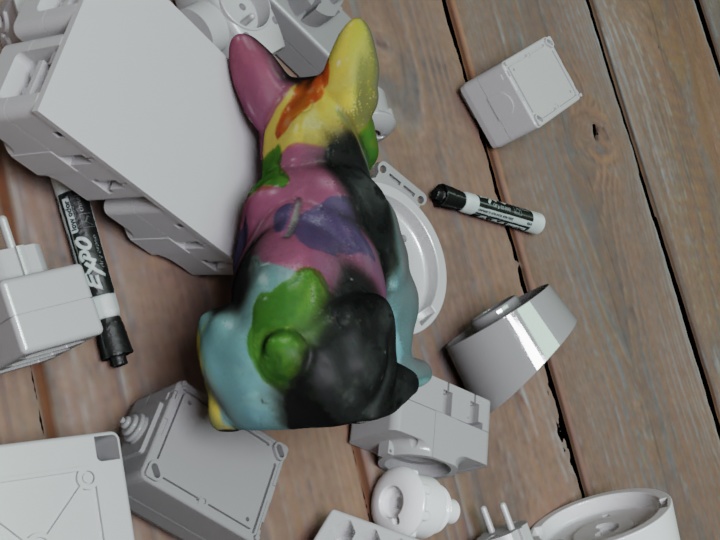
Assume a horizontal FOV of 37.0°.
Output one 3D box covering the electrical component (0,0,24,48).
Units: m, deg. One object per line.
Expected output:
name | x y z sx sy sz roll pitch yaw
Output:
electrical component | -0.181 -0.140 0.644 0.055 0.048 0.066 -12 82 -36

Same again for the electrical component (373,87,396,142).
electrical component | -0.002 -0.126 0.798 0.048 0.048 0.062 4 64 -41

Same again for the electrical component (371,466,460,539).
electrical component | 0.042 0.159 0.724 0.062 0.048 0.048 20 61 -42

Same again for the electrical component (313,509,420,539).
electrical component | 0.013 0.200 0.668 0.047 0.083 0.075 -55 149 -40

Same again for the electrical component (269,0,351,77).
electrical component | -0.037 -0.190 0.769 0.083 0.076 0.047 42 51 -22

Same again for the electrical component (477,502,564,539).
electrical component | 0.106 0.199 0.749 0.047 0.066 0.076 -17 85 -44

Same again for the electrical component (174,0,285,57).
electrical component | -0.100 -0.165 0.725 0.079 0.044 0.077 -42 102 -42

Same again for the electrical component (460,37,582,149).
electrical component | 0.139 -0.152 0.921 0.096 0.061 0.061 -36 98 -44

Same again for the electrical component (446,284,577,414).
electrical component | 0.114 0.056 0.794 0.099 0.099 0.064 -30 88 -44

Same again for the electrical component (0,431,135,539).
electrical component | -0.171 0.141 0.533 0.109 0.056 0.108 -1 74 -42

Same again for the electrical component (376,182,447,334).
electrical component | 0.000 0.000 0.738 0.108 0.060 0.108 17 62 -36

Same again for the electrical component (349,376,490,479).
electrical component | 0.042 0.109 0.739 0.089 0.050 0.055 26 57 -33

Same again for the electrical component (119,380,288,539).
electrical component | -0.101 0.109 0.604 0.096 0.061 0.061 38 50 -26

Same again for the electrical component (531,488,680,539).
electrical component | 0.185 0.210 0.790 0.108 0.108 0.060 -21 94 -44

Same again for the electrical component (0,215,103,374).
electrical component | -0.182 0.010 0.569 0.047 0.066 0.076 -16 84 -44

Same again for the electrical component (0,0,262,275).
electrical component | -0.121 -0.082 0.624 0.186 0.060 0.105 41 56 -48
